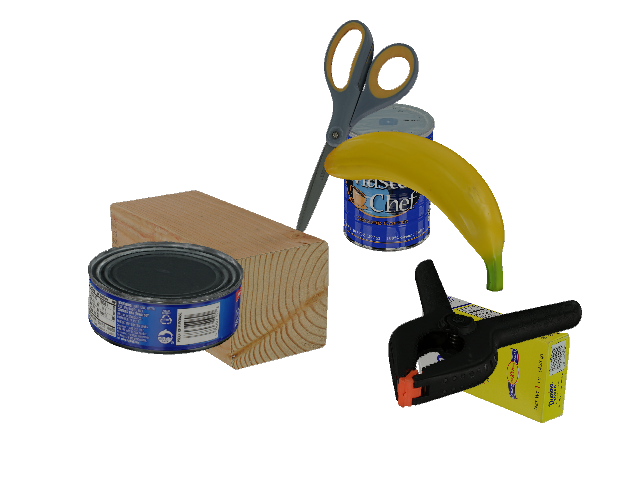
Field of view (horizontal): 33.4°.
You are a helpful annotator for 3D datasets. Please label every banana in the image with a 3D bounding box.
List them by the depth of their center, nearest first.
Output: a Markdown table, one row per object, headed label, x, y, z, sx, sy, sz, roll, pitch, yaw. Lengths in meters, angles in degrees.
| label | x | y | z | sx | sy | sz | roll | pitch | yaw |
| --- | --- | --- | --- | --- | --- | --- | --- | --- | --- |
| banana | 0.069 | -0.040 | 0.766 | 0.037 | 0.070 | 0.198 | 11 | 21 | -43 |

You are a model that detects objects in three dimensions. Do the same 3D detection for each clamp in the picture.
| label | x | y | z | sx | sy | sz | roll | pitch | yaw |
| --- | --- | --- | --- | --- | --- | --- | --- | --- | --- |
| clamp | 0.114 | 0.080 | 0.946 | 0.165 | 0.036 | 0.209 | 19 | 33 | 33 |

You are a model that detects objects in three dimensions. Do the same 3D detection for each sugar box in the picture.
| label | x | y | z | sx | sy | sz | roll | pitch | yaw |
| --- | --- | --- | --- | --- | --- | --- | --- | --- | --- |
| sugar box | 0.186 | 0.126 | 1.171 | 0.048 | 0.093 | 0.177 | -10 | 18 | -44 |

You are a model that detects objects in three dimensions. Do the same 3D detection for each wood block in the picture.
| label | x | y | z | sx | sy | sz | roll | pitch | yaw |
| --- | --- | --- | --- | --- | --- | --- | --- | --- | --- |
| wood block | -0.090 | 0.026 | 0.892 | 0.090 | 0.090 | 0.206 | -11 | 20 | -34 |

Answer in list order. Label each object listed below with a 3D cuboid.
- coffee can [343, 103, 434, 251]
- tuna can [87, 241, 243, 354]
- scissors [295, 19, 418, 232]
| label | x | y | z | sx | sy | sz | roll | pitch | yaw |
| --- | --- | --- | --- | --- | --- | --- | --- | --- | --- |
| coffee can | 0.077 | -0.073 | 1.220 | 0.103 | 0.140 | 0.103 | -1 | 30 | 0 |
| tuna can | -0.086 | 0.031 | 0.596 | 0.086 | 0.034 | 0.086 | 5 | 20 | -2 |
| scissors | 0.035 | -0.100 | 0.967 | 0.096 | 0.202 | 0.016 | 5 | -6 | 15 |
